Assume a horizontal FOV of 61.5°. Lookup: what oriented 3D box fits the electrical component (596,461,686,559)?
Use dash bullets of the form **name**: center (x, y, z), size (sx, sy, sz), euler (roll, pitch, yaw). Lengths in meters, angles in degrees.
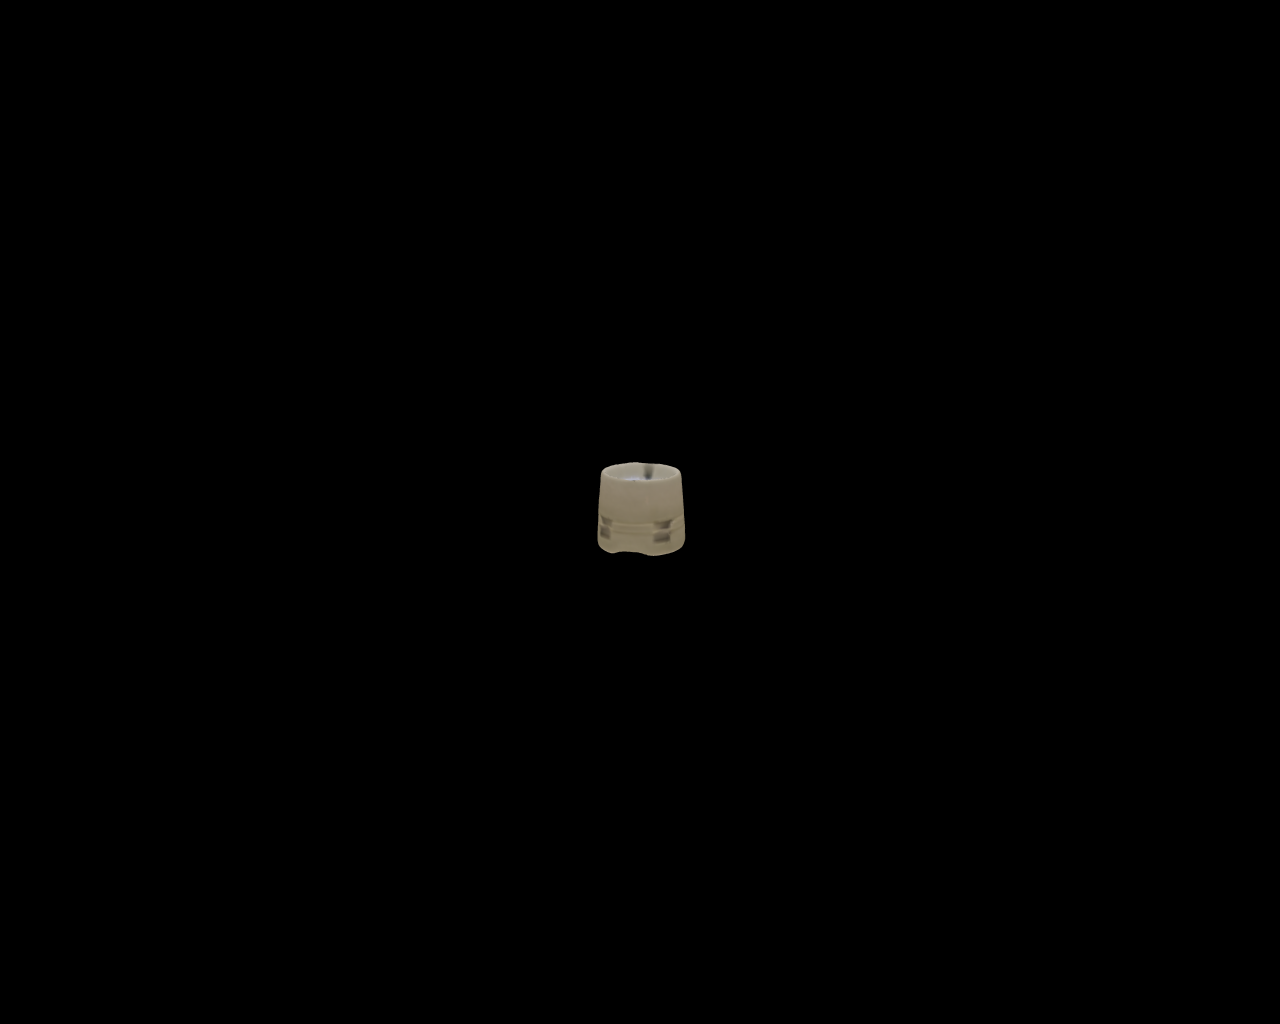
- **electrical component**: center (0.001, -0.003, 0.650), size (0.055, 0.047, 0.055), euler (0, 16, 0)
